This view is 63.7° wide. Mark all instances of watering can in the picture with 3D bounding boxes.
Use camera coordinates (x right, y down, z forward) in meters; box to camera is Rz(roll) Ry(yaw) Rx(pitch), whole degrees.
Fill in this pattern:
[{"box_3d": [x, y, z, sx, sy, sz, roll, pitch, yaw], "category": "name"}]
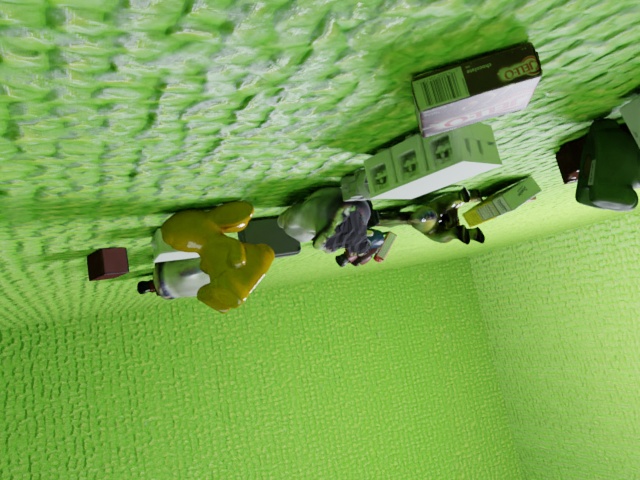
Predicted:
[{"box_3d": [-0.273, 0.082, 1.260, 0.224, 0.105, 0.345, -10, 172, -1], "category": "watering can"}]

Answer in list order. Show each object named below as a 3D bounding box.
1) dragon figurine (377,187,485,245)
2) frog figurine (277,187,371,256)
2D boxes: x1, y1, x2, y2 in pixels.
[{"box_3d": [0.205, -0.040, 1.099, 0.241, 0.123, 0.410, -7, 175, 39], "category": "dragon figurine"}, {"box_3d": [0.003, -0.044, 0.875, 0.138, 0.120, 0.161, -15, -150, -31], "category": "frog figurine"}]
